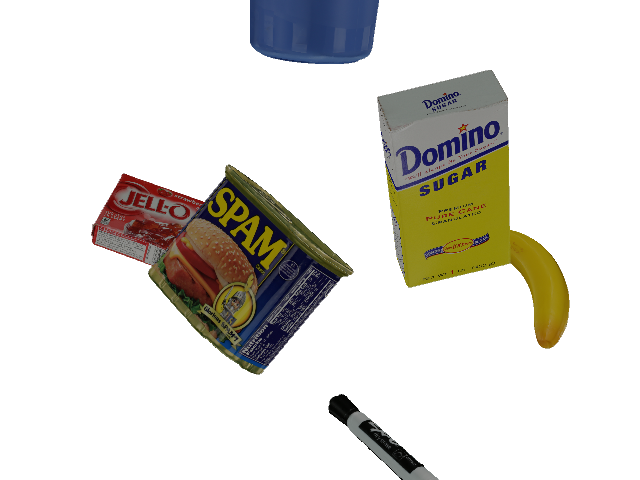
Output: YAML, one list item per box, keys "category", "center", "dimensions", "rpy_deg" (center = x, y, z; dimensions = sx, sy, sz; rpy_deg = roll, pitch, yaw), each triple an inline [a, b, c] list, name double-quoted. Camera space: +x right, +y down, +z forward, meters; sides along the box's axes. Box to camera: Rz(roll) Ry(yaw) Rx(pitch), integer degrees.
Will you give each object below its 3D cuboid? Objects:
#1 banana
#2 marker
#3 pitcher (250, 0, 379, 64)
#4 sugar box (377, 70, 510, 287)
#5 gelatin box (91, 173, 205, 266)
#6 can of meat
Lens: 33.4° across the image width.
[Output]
- category: "banana"
  center: [0.221, 0.041, 1.127]
  dimensions: [0.069, 0.037, 0.198]
  rpy_deg: [-29, 38, -1]
- category: "marker"
  center: [0.045, 0.154, 0.813]
  dimensions: [0.020, 0.020, 0.121]
  rpy_deg: [0, 25, -39]
- category: "pitcher"
  center: [0.006, -0.273, 0.888]
  dimensions: [0.145, 0.243, 0.149]
  rpy_deg: [7, 19, 8]
- category: "sugar box"
  center: [0.101, -0.044, 0.845]
  dimensions: [0.093, 0.048, 0.176]
  rpy_deg: [-14, -43, -2]
- category: "gelatin box"
  center: [-0.149, -0.015, 0.949]
  dimensions: [0.089, 0.030, 0.073]
  rpy_deg: [20, 43, -2]
- category: "can of meat"
  center: [-0.045, 0.018, 0.641]
  dimensions: [0.102, 0.084, 0.057]
  rpy_deg: [43, 5, 37]
